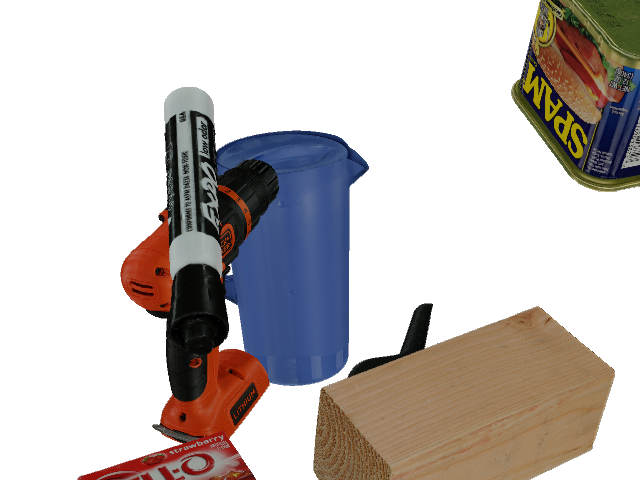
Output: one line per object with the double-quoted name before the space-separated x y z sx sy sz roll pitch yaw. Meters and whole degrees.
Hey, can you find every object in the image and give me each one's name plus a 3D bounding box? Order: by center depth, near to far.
"marker" -0.043 -0.010 0.365 0.020 0.020 0.121 0 44 -9
"can of meat" 0.151 -0.091 0.571 0.057 0.084 0.102 -11 48 -16
"gelatin box" -0.079 0.144 0.577 0.089 0.030 0.073 -14 27 -21
"wood block" 0.106 0.136 0.801 0.205 0.090 0.091 -17 40 -28
"power drill" -0.080 0.047 0.813 0.057 0.188 0.184 11 32 24
"clamp" 0.101 0.135 0.994 0.165 0.036 0.209 27 36 33
"pitcher" -0.041 0.019 1.074 0.144 0.243 0.149 -21 28 -36
